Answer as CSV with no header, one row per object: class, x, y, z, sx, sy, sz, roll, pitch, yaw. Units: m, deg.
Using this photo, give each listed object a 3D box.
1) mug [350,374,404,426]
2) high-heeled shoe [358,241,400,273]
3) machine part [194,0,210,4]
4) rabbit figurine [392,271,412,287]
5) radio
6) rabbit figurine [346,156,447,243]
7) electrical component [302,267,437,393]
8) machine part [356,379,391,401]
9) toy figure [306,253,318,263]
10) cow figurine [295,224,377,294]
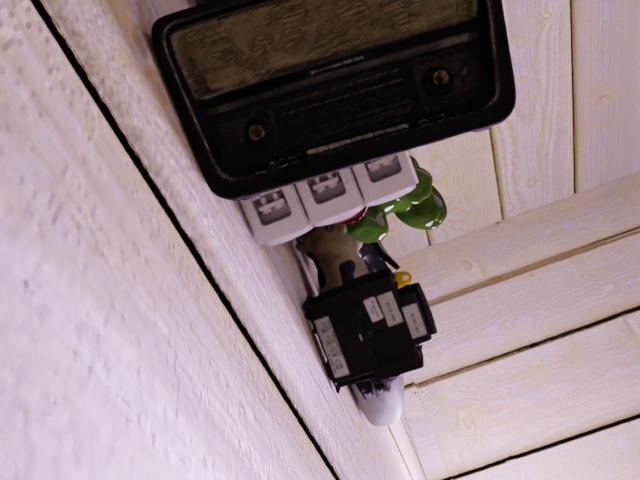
mug,0.083,0.216,0.800,0.110,0.081,0.107,-114,-169,-62
high-heeled shoe,0.077,0.042,1.011,0.145,0.086,0.248,41,-23,13
machine part,-0.131,-0.339,0.625,0.079,0.079,0.243,66,6,-45
rabbit figurine,0.079,0.116,0.858,0.173,0.162,0.122,45,30,-35
radio,0.013,-0.117,0.386,0.073,0.230,0.131,-84,158,-80
rabbit figurine,0.097,-0.061,0.736,0.170,0.121,0.159,21,22,-43
electrical component,0.061,0.098,0.612,0.058,0.134,0.114,-63,135,-80
machine part,0.062,0.160,0.752,0.139,0.084,0.039,-101,-170,-59
toy figure,0.000,-0.004,0.858,0.058,0.064,0.154,30,7,-10
cow figurine,0.028,0.051,0.715,0.127,0.085,0.195,34,41,-42
